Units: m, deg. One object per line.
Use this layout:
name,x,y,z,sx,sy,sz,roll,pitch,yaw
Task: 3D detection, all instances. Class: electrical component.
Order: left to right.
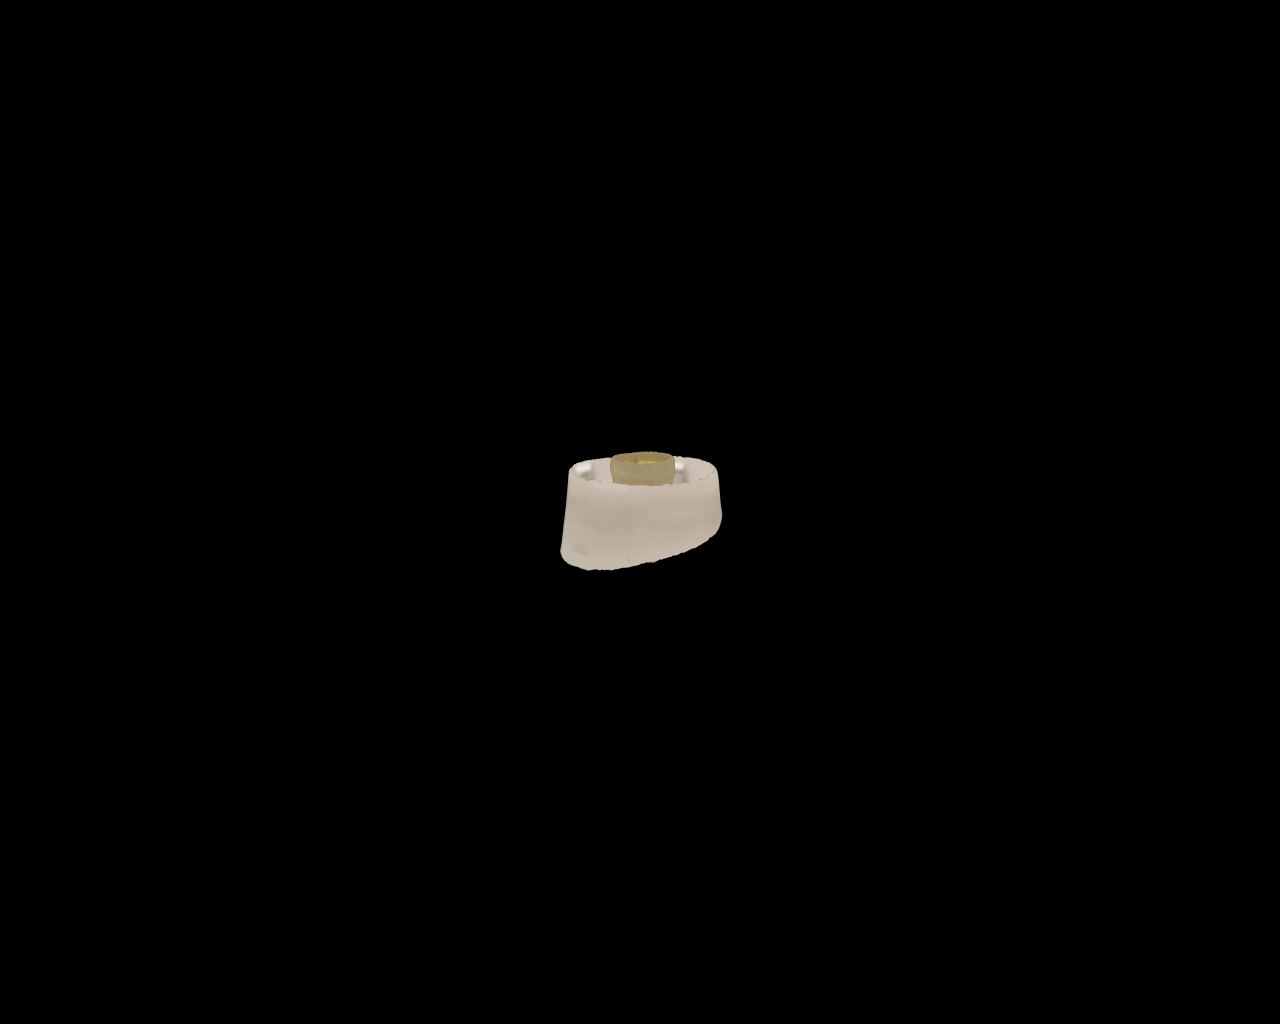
electrical component,0.001,-0.003,0.650,0.099,0.064,0.099,0,14,0
